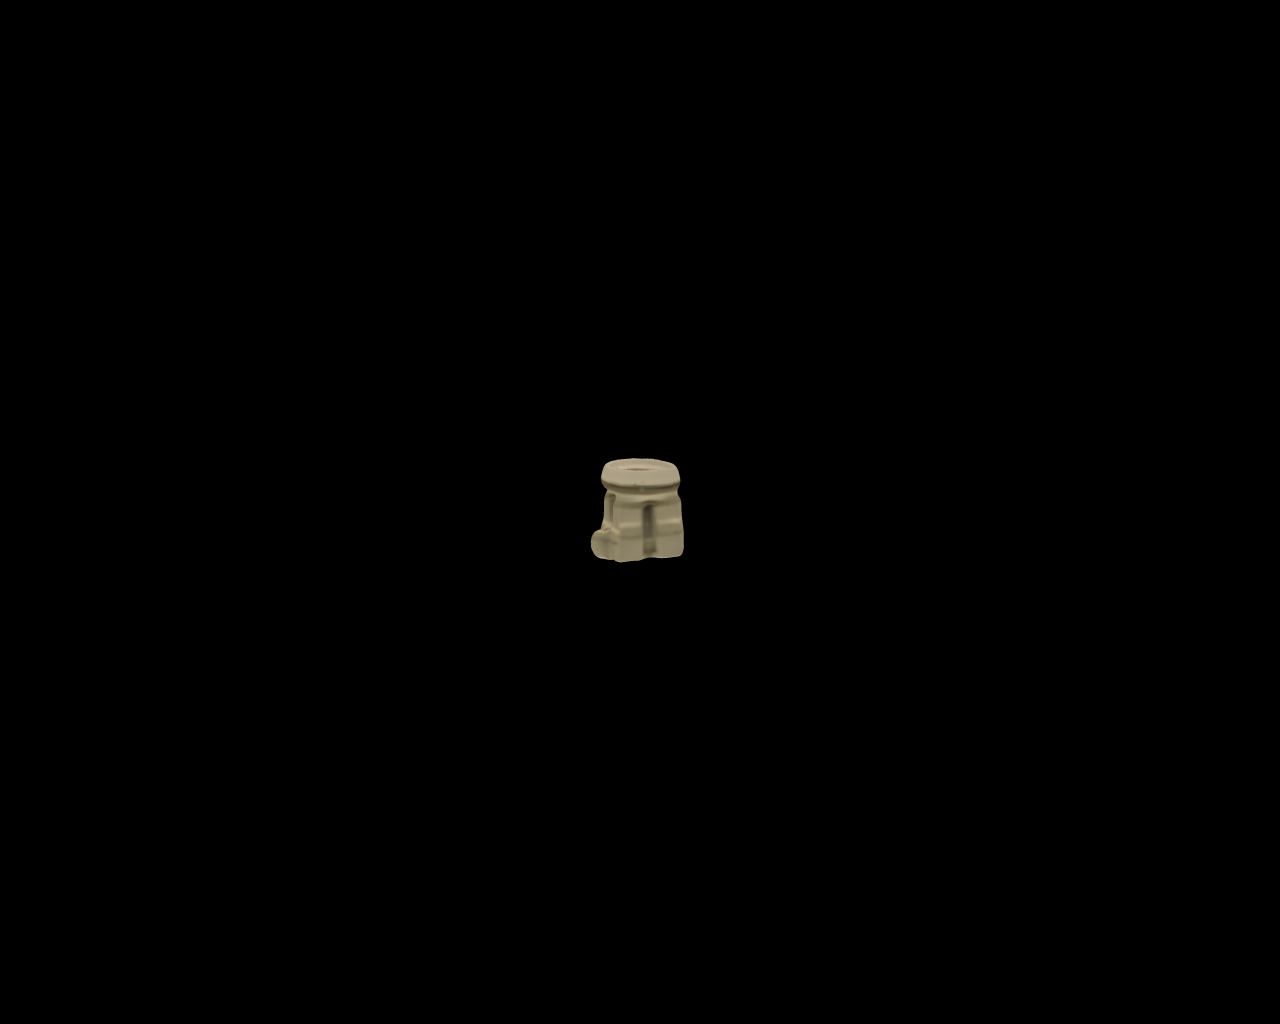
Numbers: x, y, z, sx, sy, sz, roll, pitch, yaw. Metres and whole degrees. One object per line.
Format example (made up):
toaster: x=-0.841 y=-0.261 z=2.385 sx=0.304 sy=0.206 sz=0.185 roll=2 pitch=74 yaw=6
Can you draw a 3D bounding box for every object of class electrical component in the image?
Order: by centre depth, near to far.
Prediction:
electrical component: x=0.001 y=-0.003 z=0.650 sx=0.066 sy=0.055 sz=0.048 roll=-5 pitch=16 yaw=-18
